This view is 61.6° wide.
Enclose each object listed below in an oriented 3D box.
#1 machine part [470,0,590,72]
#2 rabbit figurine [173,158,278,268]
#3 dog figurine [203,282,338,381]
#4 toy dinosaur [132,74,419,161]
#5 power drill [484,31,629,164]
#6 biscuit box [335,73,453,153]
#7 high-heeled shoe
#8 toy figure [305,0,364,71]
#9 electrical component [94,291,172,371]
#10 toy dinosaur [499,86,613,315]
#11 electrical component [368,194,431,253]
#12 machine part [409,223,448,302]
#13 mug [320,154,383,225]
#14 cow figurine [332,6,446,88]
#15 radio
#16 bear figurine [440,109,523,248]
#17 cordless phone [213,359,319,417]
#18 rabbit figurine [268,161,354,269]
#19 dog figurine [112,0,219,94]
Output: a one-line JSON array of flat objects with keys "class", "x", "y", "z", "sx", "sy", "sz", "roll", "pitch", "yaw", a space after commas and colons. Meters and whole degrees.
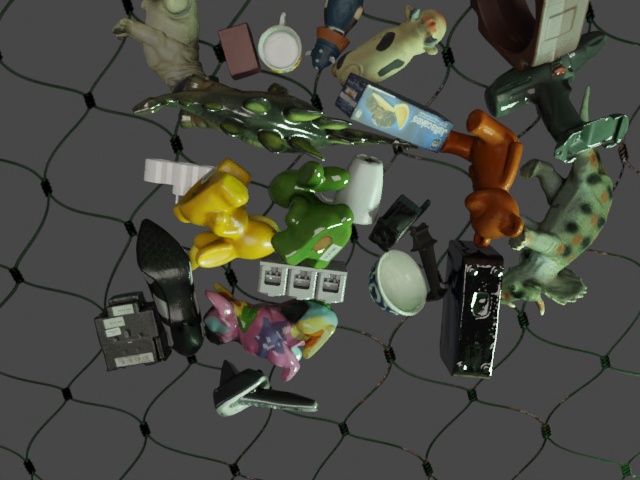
[{"class": "machine part", "x": 0.314, "y": -0.380, "z": 0.814, "sx": 0.087, "sy": 0.202, "sz": 0.200, "roll": -23, "pitch": 144, "yaw": -3}, {"class": "rabbit figurine", "x": -0.148, "y": -0.023, "z": 0.896, "sx": 0.162, "sy": 0.122, "sz": 0.173, "roll": -44, "pitch": 118, "yaw": 7}, {"class": "dog figurine", "x": -0.101, "y": 0.138, "z": 0.966, "sx": 0.219, "sy": 0.108, "sz": 0.191, "roll": 41, "pitch": 98, "yaw": -4}, {"class": "toy dinosaur", "x": -0.055, "y": -0.185, "z": 0.863, "sx": 0.471, "sy": 0.199, "sz": 0.105, "roll": -3, "pitch": 115, "yaw": -33}, {"class": "power drill", "x": 0.405, "y": -0.237, "z": 0.872, "sx": 0.232, "sy": 0.086, "sz": 0.207, "roll": -22, "pitch": 62, "yaw": 3}, {"class": "biscuit box", "x": 0.126, "y": -0.204, "z": 0.879, "sx": 0.202, "sy": 0.063, "sz": 0.059, "roll": 12, "pitch": 116, "yaw": -34}, {"class": "high-heeled shoe", "x": -0.273, "y": 0.090, "z": 0.986, "sx": 0.086, "sy": 0.145, "sz": 0.249, "roll": -17, "pitch": 69, "yaw": -18}, {"class": "toy figure", "x": 0.029, "y": -0.358, "z": 0.902, "sx": 0.057, "sy": 0.064, "sz": 0.154, "roll": 11, "pitch": 108, "yaw": -41}, {"class": "electrical component", "x": -0.345, "y": 0.164, "z": 0.991, "sx": 0.115, "sy": 0.058, "sz": 0.134, "roll": -8, "pitch": 100, "yaw": -1}, {"class": "toy dinosaur", "x": 0.434, "y": -0.047, "z": 0.938, "sx": 0.192, "sy": 0.131, "sz": 0.404, "roll": 31, "pitch": 93, "yaw": -19}, {"class": "electrical component", "x": 0.144, "y": -0.040, "z": 0.946, "sx": 0.048, "sy": 0.074, "sz": 0.119, "roll": 39, "pitch": 63, "yaw": 10}, {"class": "machine part", "x": 0.192, "y": 0.039, "z": 0.955, "sx": 0.039, "sy": 0.084, "sz": 0.138, "roll": -14, "pitch": 91, "yaw": 24}, {"class": "mug", "x": 0.060, "y": -0.095, "z": 0.927, "sx": 0.110, "sy": 0.081, "sz": 0.107, "roll": 19, "pitch": 114, "yaw": 4}, {"class": "cow figurine", "x": 0.115, "y": -0.310, "z": 0.877, "sx": 0.195, "sy": 0.127, "sz": 0.085, "roll": -30, "pitch": 102, "yaw": 7}, {"class": "radio", "x": 0.265, "y": 0.122, "z": 0.952, "sx": 0.073, "sy": 0.131, "sz": 0.229, "roll": 2, "pitch": 100, "yaw": 1}, {"class": "bear figurine", "x": 0.271, "y": -0.096, "z": 0.899, "sx": 0.132, "sy": 0.120, "sz": 0.196, "roll": 19, "pitch": 71, "yaw": -18}, {"class": "cordless phone", "x": -0.092, "y": 0.283, "z": 0.968, "sx": 0.184, "sy": 0.146, "sz": 0.089, "roll": 10, "pitch": 65, "yaw": 3}, {"class": "rabbit figurine", "x": -0.029, "y": -0.060, "z": 0.885, "sx": 0.159, "sy": 0.121, "sz": 0.170, "roll": -52, "pitch": 56, "yaw": 27}, {"class": "dog figurine", "x": -0.220, "y": -0.324, "z": 0.896, "sx": 0.190, "sy": 0.121, "sz": 0.172, "roll": 41, "pitch": 101, "yaw": -21}]
